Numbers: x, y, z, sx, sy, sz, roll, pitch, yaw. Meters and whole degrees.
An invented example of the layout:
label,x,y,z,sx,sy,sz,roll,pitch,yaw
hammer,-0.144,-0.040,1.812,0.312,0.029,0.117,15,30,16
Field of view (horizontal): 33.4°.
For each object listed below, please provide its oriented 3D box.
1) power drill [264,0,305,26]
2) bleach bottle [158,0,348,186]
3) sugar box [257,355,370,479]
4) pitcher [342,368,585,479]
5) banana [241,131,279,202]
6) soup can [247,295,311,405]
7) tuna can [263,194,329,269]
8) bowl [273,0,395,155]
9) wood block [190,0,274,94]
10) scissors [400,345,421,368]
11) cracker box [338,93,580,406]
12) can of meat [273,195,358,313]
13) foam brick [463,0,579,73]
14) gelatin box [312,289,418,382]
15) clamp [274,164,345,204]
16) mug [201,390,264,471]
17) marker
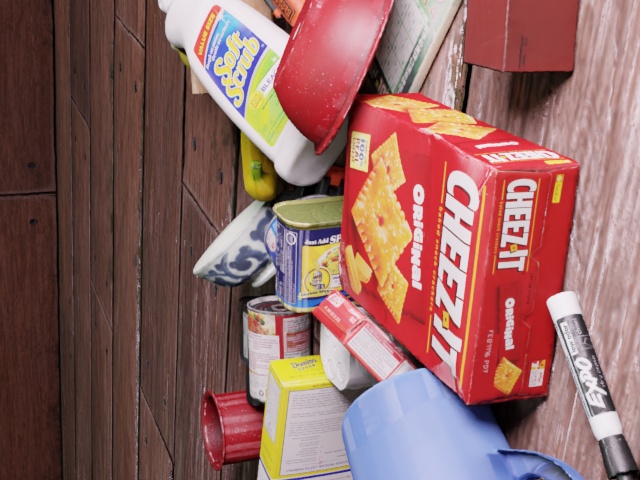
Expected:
label,x,y,z,sx,sy,sz,roll,pitch,yaw
power drill,-0.010,-0.270,0.910,0.184,0.057,0.188,52,151,11
bleach bottle,-0.073,-0.162,1.001,0.251,0.068,0.103,42,106,29
sugar box,-0.008,0.192,1.015,0.048,0.093,0.176,-122,35,-52
pitcher,0.103,0.203,0.705,0.145,0.149,0.243,88,167,-50
banana,-0.064,-0.090,1.152,0.198,0.037,0.070,-104,17,-62
soup can,-0.042,0.115,1.123,0.069,0.068,0.102,-153,60,-66
tuna can,-0.006,0.001,0.983,0.034,0.086,0.086,-117,30,-41
bowl,0.005,-0.150,0.828,0.162,0.055,0.162,-159,91,-81
wood block,-0.097,-0.264,1.111,0.090,0.090,0.206,-109,16,-70
scissors,0.071,0.141,0.870,0.096,0.016,0.202,-51,42,26
cracker box,0.086,-0.004,0.761,0.214,0.072,0.164,-139,48,-60
can of meat,0.011,0.011,0.919,0.057,0.102,0.084,-137,44,-59
foam brick,0.124,-0.144,0.658,0.051,0.053,0.078,-141,51,-63
gelatin box,0.041,0.084,0.830,0.089,0.030,0.073,47,178,-23
clamp,-0.012,-0.016,1.054,0.172,0.039,0.120,132,133,-65
mug,-0.090,0.224,1.251,0.117,0.081,0.093,111,147,-48
marker,0.165,0.089,0.646,0.020,0.020,0.121,121,140,-57
